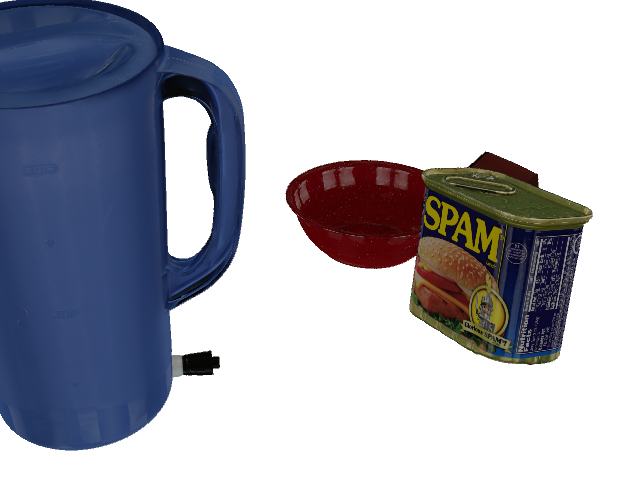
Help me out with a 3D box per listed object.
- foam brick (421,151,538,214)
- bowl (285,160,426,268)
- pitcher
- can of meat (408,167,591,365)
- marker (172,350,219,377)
[{"bbox_3d":[0.121,-0.019,0.798,0.078,0.053,0.051,-38,45,-27],"label":"foam brick"},{"bbox_3d":[0.047,-0.019,1.009,0.162,0.055,0.162,2,29,-1],"label":"bowl"},{"bbox_3d":[-0.134,-0.002,0.597,0.149,0.243,0.144,29,44,35],"label":"pitcher"},{"bbox_3d":[0.095,0.012,0.593,0.057,0.084,0.102,-4,20,-30],"label":"can of meat"},{"bbox_3d":[-0.138,0.098,0.818,0.121,0.020,0.020,-4,0,-6],"label":"marker"}]
